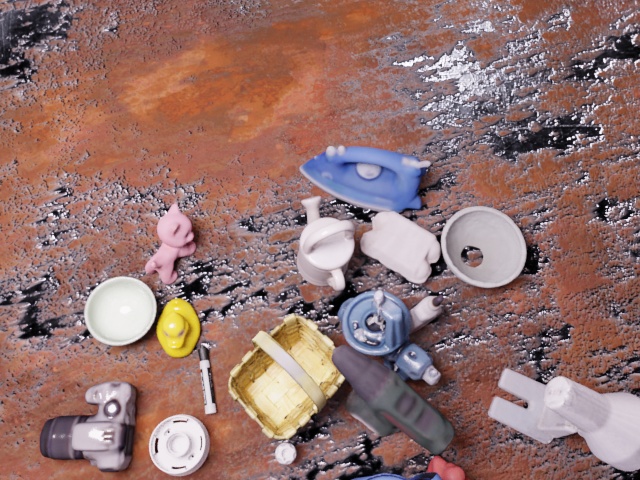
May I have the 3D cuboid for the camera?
[{"bbox_3d":[-0.380,0.306,0.939,0.137,0.101,0.143,1,70,-5],"label":"camera"}]

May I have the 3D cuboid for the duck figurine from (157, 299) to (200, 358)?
[{"bbox_3d":[-0.255,0.151,1.016,0.077,0.086,0.104,-3,70,-6],"label":"duck figurine"}]

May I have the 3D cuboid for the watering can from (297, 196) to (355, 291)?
[{"bbox_3d":[0.007,0.004,1.038,0.101,0.194,0.172,-39,78,-17],"label":"watering can"}]

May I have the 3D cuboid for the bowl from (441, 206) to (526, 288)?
[{"bbox_3d":[0.312,0.022,1.126,0.167,0.075,0.167,2,70,-5],"label":"bowl"}]

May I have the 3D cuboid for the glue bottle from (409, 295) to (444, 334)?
[{"bbox_3d":[0.190,0.126,1.023,0.078,0.173,0.037,-32,76,-15],"label":"glue bottle"}]

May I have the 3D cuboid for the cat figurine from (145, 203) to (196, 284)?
[{"bbox_3d":[-0.275,0.004,1.051,0.067,0.118,0.128,26,70,4],"label":"cat figurine"}]

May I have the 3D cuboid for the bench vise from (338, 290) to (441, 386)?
[{"bbox_3d":[0.132,0.154,0.982,0.207,0.220,0.121,25,70,4],"label":"bench vise"}]

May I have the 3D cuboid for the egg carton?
[{"bbox_3d":[0.158,0.013,1.117,0.150,0.069,0.107,30,70,6],"label":"egg carton"}]

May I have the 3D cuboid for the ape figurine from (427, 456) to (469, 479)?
[{"bbox_3d":[0.219,0.403,0.968,0.076,0.092,0.077,-29,75,-15],"label":"ape figurine"}]

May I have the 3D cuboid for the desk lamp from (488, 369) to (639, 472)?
[{"bbox_3d":[0.423,0.294,0.964,0.203,0.213,0.118,24,70,4],"label":"desk lamp"}]

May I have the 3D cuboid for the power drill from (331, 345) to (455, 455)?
[{"bbox_3d":[0.104,0.266,0.945,0.229,0.208,0.076,35,71,7],"label":"power drill"}]

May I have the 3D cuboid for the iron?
[{"bbox_3d":[0.089,-0.143,1.128,0.258,0.141,0.119,11,69,-2],"label":"iron"}]
